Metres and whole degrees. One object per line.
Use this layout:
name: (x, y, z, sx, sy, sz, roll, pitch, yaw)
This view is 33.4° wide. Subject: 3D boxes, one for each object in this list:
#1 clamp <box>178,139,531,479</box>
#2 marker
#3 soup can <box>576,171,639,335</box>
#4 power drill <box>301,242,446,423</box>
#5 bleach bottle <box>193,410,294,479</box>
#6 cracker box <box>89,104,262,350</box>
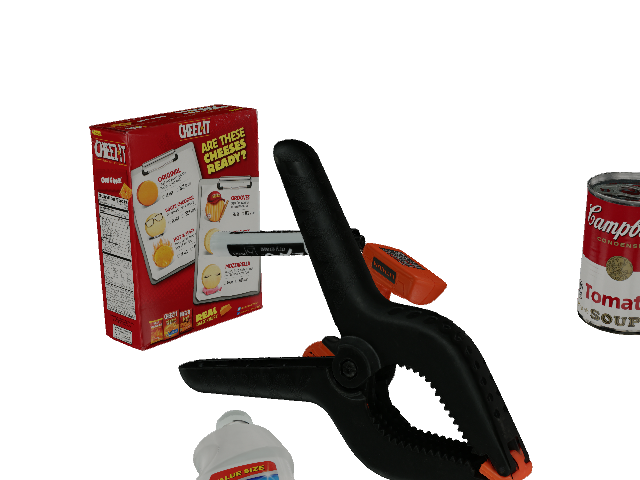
clamp: (0.023, 0.053, 0.563, 0.210, 0.165, 0.036, 29, 23, 27)
marker: (-0.024, 0.002, 0.754, 0.121, 0.020, 0.020, -1, 0, 30)
soup can: (0.222, 0.009, 0.770, 0.068, 0.102, 0.068, 0, 22, 0)
power drill: (0.064, 0.111, 1.155, 0.057, 0.188, 0.185, 13, 17, -40)
bleach bottle: (-0.061, 0.211, 0.758, 0.102, 0.068, 0.251, -6, 30, -6)
cracker box: (-0.139, -0.018, 1.057, 0.072, 0.214, 0.163, 13, 21, 41)
